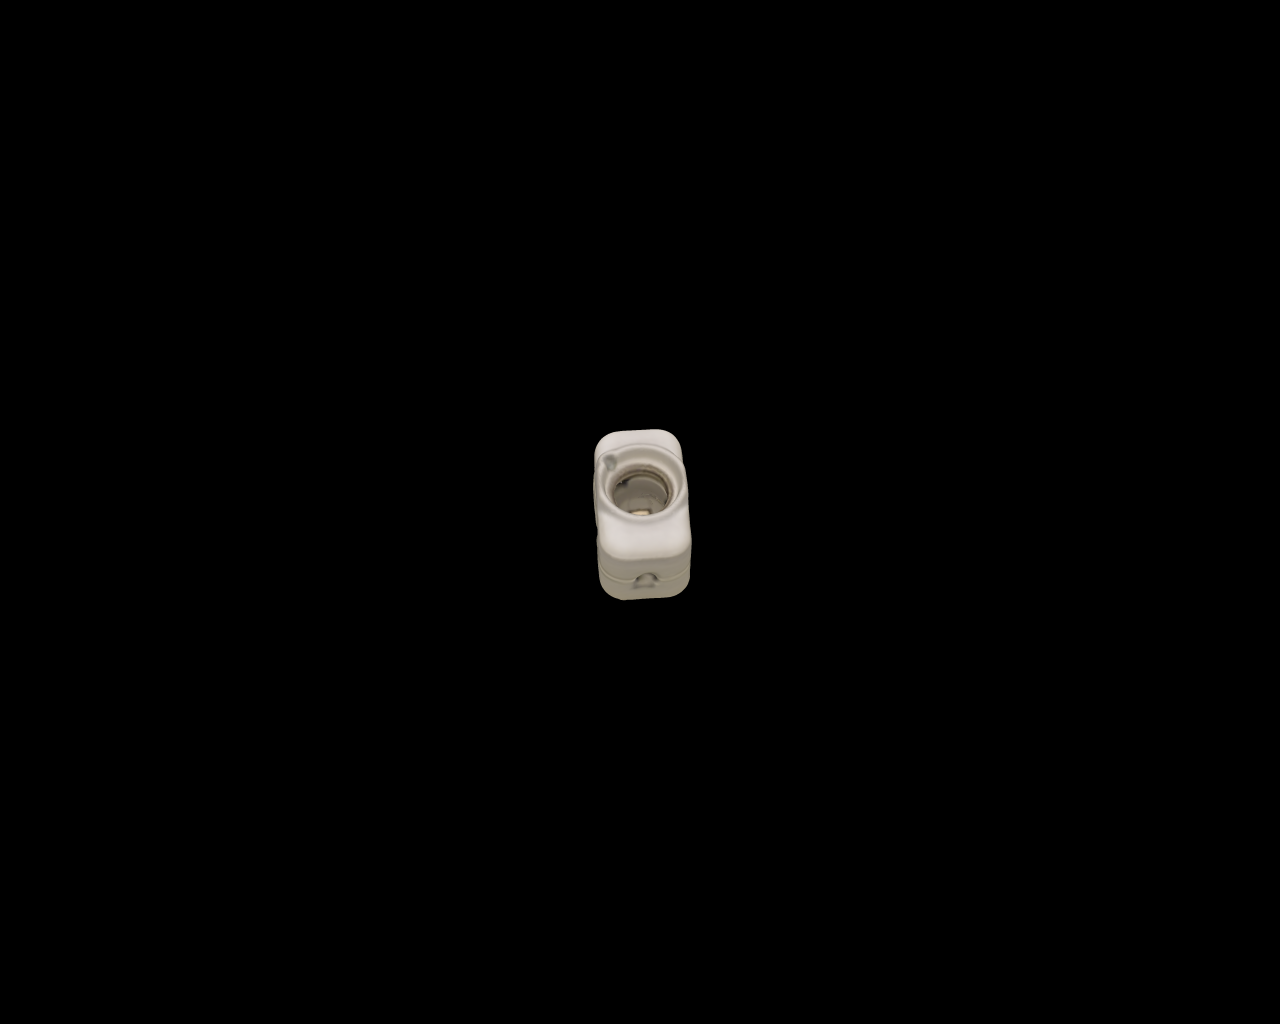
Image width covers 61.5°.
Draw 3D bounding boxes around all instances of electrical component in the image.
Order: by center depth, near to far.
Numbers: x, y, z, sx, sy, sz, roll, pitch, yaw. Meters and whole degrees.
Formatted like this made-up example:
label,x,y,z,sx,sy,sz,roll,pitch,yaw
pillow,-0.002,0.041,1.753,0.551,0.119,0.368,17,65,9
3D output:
label,x,y,z,sx,sy,sz,roll,pitch,yaw
electrical component,0.001,-0.003,0.650,0.054,0.095,0.059,-3,-36,-2
